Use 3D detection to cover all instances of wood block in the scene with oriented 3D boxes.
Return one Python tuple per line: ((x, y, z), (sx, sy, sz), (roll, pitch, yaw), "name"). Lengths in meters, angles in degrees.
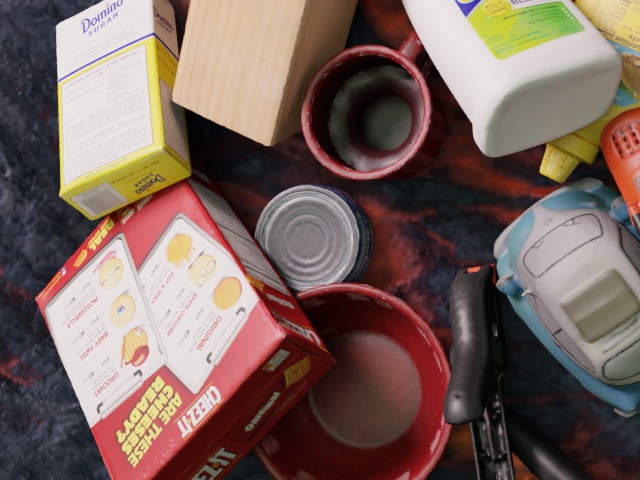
((-0.027, -0.183, 0.746), (0.090, 0.090, 0.206), (27, 121, 19), "wood block")

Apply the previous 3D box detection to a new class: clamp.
((0.104, 0.080, 0.710), (0.039, 0.120, 0.171), (-8, 55, 11), "clamp")
((0.188, 0.188, 0.692), (0.210, 0.036, 0.164), (-15, 80, 47), "clamp")

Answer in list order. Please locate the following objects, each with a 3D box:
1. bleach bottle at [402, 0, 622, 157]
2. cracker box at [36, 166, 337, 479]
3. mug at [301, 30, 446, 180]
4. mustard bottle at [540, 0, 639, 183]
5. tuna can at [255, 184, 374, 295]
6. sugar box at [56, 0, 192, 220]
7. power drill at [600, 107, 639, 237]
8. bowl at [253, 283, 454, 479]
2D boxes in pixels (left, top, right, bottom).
((0.094, -0.171, 0.722), (0.102, 0.068, 0.251), (-19, 54, -15), "bleach bottle")
((-0.105, 0.064, 0.774), (0.164, 0.072, 0.214), (-47, 49, 12), "cracker box")
((0.049, -0.096, 0.761), (0.093, 0.081, 0.117), (31, 98, 17), "mug")
((0.201, -0.127, 0.722), (0.096, 0.058, 0.192), (31, 98, 27), "mustard bottle")
((-0.005, 0.001, 0.802), (0.086, 0.033, 0.086), (-1, 88, 19), "tuna can")
((-0.152, -0.110, 0.814), (0.093, 0.048, 0.176), (-22, 52, 18), "sugar box")
((0.275, -0.031, 0.619), (0.188, 0.057, 0.184), (-30, 64, 23), "power drill")
((0.025, 0.111, 0.778), (0.162, 0.055, 0.162), (-1, 88, 19), "bowl")
